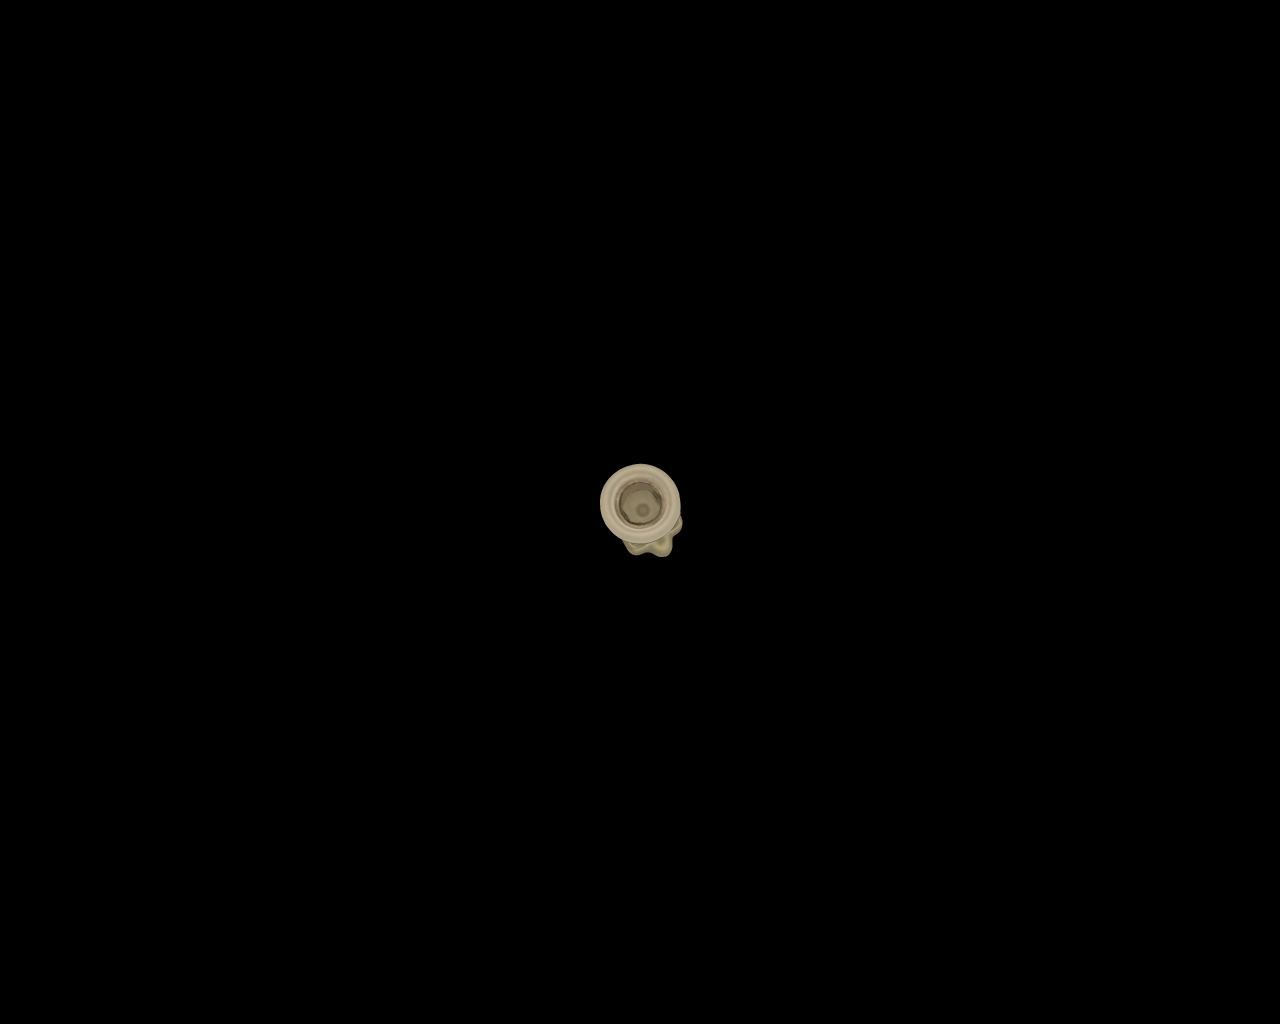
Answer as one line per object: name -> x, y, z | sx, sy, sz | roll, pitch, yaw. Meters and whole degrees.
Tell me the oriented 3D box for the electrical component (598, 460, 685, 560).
electrical component -> 0.001, -0.003, 0.650 | 0.048, 0.066, 0.055 | -31, -7, -5
